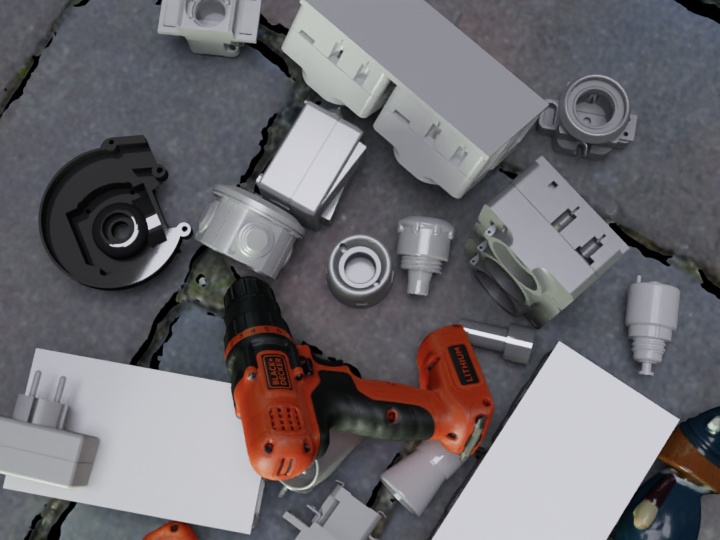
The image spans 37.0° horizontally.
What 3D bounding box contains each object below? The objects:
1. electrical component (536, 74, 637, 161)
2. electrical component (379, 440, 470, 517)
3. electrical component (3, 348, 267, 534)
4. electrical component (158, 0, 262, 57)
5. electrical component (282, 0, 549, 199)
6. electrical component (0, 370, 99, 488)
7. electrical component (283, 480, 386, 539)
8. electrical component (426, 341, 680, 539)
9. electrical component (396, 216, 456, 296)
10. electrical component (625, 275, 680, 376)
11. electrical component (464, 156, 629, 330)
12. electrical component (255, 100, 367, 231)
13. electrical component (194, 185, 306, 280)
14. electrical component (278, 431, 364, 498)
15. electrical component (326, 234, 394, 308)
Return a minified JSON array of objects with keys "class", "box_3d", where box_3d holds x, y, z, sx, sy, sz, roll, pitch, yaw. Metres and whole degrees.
[{"class":"electrical component","box_3d":[0.187,-0.125,0.875,0.078,0.057,0.058,11,80,2]},{"class":"electrical component","box_3d":[0.053,0.153,0.833,0.065,0.044,0.044,-43,82,-12]},{"class":"electrical component","box_3d":[-0.162,0.131,0.828,0.186,0.060,0.105,10,79,2]},{"class":"electrical component","box_3d":[-0.122,-0.207,0.889,0.081,0.064,0.042,7,80,2]},{"class":"electrical component","box_3d":[0.042,-0.150,0.853,0.186,0.060,0.105,42,45,7]},{"class":"electrical component","box_3d":[-0.233,0.111,0.775,0.083,0.047,0.075,12,80,3]},{"class":"electrical component","box_3d":[-0.017,0.200,0.824,0.081,0.042,0.063,35,78,5]},{"class":"electrical component","box_3d":[0.142,0.163,0.819,0.105,0.060,0.186,34,81,6]},{"class":"electrical component","box_3d":[0.050,-0.011,0.862,0.048,0.048,0.062,7,87,2]},{"class":"electrical component","box_3d":[0.230,0.045,0.852,0.040,0.040,0.078,8,80,2]},{"class":"electrical component","box_3d":[0.131,-0.013,0.807,0.062,0.150,0.089,-41,82,-8]},{"class":"electrical component","box_3d":[-0.032,-0.086,0.867,0.061,0.061,0.096,29,81,6]},{"class":"electrical component","box_3d":[-0.088,-0.031,0.849,0.080,0.080,0.051,27,86,5]},{"class":"electrical component","box_3d":[-0.040,0.143,0.822,0.044,0.077,0.079,39,119,13]},{"class":"electrical component","box_3d":[0.000,0.000,0.858,0.055,0.047,0.055,0,79,0]}]
